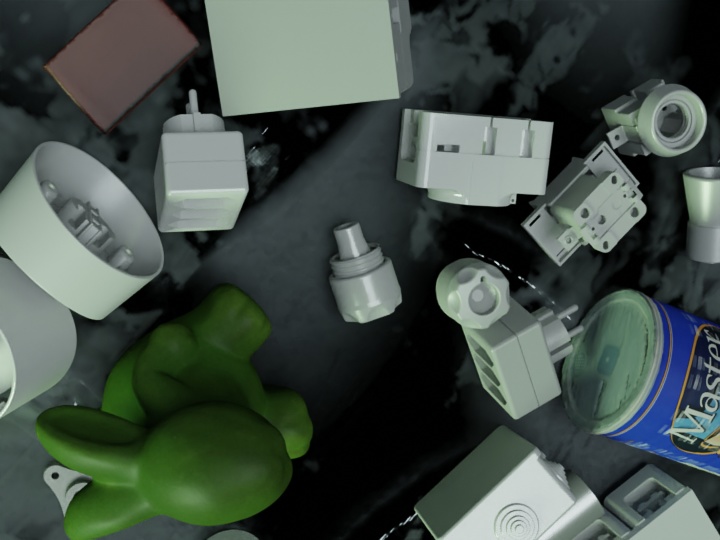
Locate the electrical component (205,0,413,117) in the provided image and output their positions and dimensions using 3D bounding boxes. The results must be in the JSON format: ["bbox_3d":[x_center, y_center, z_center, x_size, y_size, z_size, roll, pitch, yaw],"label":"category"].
[{"bbox_3d":[-0.034,-0.189,0.617,0.105,0.060,0.186,-4,105,14],"label":"electrical component"}]

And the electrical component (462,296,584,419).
[{"bbox_3d":[0.119,0.050,0.736,0.077,0.047,0.065,-28,123,-10],"label":"electrical component"}]

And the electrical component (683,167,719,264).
[{"bbox_3d":[0.252,-0.037,0.767,0.044,0.044,0.065,-7,108,-15],"label":"electrical component"}]

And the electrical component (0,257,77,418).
[{"bbox_3d":[-0.226,0.042,0.627,0.099,0.064,0.099,5,111,14],"label":"electrical component"}]

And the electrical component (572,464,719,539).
[{"bbox_3d":[0.189,0.226,0.793,0.150,0.062,0.089,-36,109,-6],"label":"electrical component"}]

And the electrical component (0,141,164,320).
[{"bbox_3d":[-0.163,-0.022,0.621,0.064,0.099,0.099,-45,110,3],"label":"electrical component"}]

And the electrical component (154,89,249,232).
[{"bbox_3d":[-0.099,-0.070,0.648,0.047,0.065,0.076,-3,73,-16],"label":"electrical component"}]

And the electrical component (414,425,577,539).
[{"bbox_3d":[0.092,0.159,0.732,0.100,0.100,0.048,-42,97,-4],"label":"electrical component"}]

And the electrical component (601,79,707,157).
[{"bbox_3d":[0.202,-0.102,0.730,0.066,0.055,0.048,-30,108,-8],"label":"electrical component"}]

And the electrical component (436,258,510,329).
[{"bbox_3d":[0.071,0.013,0.713,0.043,0.062,0.043,-3,102,-16],"label":"electrical component"}]

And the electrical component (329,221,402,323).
[{"bbox_3d":[0.000,0.000,0.699,0.043,0.043,0.062,-21,105,-11],"label":"electrical component"}]

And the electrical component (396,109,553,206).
[{"bbox_3d":[0.074,-0.073,0.702,0.089,0.050,0.055,2,101,-17],"label":"electrical component"}]

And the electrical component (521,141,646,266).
[{"bbox_3d":[0.155,-0.043,0.725,0.081,0.064,0.042,-46,110,-3],"label":"electrical component"}]

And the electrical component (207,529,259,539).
[{"bbox_3d":[-0.111,0.238,0.701,0.138,0.074,0.052,-42,109,-4],"label":"electrical component"}]
